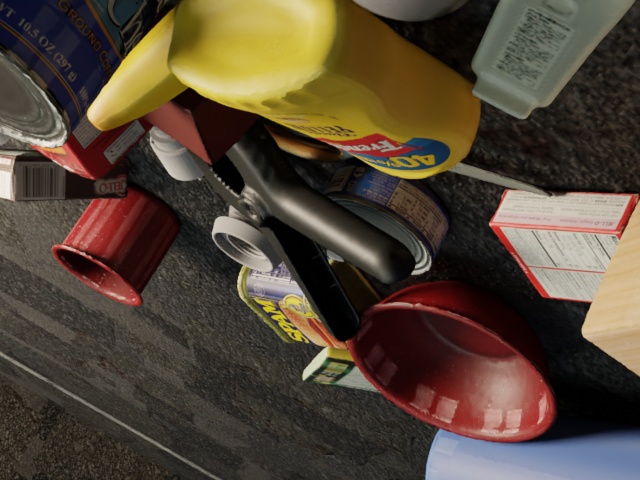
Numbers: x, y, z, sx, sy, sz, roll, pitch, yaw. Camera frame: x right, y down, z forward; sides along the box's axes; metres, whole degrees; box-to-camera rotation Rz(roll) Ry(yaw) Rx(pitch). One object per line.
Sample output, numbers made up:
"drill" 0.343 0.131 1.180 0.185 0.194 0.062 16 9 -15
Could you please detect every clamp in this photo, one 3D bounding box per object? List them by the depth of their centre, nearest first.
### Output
"clamp" -0.029 -0.022 0.699 0.210 0.036 0.165 44 158 13

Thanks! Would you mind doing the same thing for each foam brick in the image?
"foam brick" -0.079 -0.094 0.637 0.078 0.051 0.053 35 160 26

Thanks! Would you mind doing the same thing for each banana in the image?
"banana" -0.058 -0.115 0.540 0.198 0.069 0.037 -34 85 51

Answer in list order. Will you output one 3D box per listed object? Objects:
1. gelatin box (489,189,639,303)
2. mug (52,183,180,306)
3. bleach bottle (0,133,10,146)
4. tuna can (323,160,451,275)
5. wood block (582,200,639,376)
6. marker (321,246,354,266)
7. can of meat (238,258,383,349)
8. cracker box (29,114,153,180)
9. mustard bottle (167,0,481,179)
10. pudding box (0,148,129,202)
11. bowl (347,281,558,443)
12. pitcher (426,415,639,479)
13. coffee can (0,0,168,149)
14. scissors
"gelatin box" 0.152 0.004 0.604 0.089 0.030 0.073 4 145 47
"mug" -0.187 0.000 0.968 0.117 0.081 0.093 4 147 49
"bleach bottle" -0.324 -0.174 0.791 0.103 0.068 0.250 10 148 43
"tuna can" 0.042 -0.015 0.701 0.086 0.033 0.086 26 159 11
"wood block" 0.221 0.015 0.455 0.090 0.090 0.206 35 158 -12
"marker" -0.005 0.001 0.818 0.121 0.020 0.020 17 155 32
"can of meat" -0.003 0.048 0.872 0.084 0.057 0.102 8 150 39
"cracker box" -0.211 -0.146 0.653 0.164 0.072 0.213 31 163 31
"mustard bottle" 0.023 -0.069 0.515 0.096 0.058 0.191 7 174 36
"pudding box" -0.230 -0.055 0.887 0.090 0.039 0.113 10 -173 42
"bowl" 0.103 0.080 0.779 0.162 0.055 0.162 21 146 15
"pitcher" 0.211 0.197 0.818 0.243 0.144 0.149 5 139 45
"coffee can" -0.127 -0.130 0.516 0.103 0.140 0.103 26 159 11
"scissors" 0.032 -0.067 0.622 0.202 0.016 0.096 12 152 40
